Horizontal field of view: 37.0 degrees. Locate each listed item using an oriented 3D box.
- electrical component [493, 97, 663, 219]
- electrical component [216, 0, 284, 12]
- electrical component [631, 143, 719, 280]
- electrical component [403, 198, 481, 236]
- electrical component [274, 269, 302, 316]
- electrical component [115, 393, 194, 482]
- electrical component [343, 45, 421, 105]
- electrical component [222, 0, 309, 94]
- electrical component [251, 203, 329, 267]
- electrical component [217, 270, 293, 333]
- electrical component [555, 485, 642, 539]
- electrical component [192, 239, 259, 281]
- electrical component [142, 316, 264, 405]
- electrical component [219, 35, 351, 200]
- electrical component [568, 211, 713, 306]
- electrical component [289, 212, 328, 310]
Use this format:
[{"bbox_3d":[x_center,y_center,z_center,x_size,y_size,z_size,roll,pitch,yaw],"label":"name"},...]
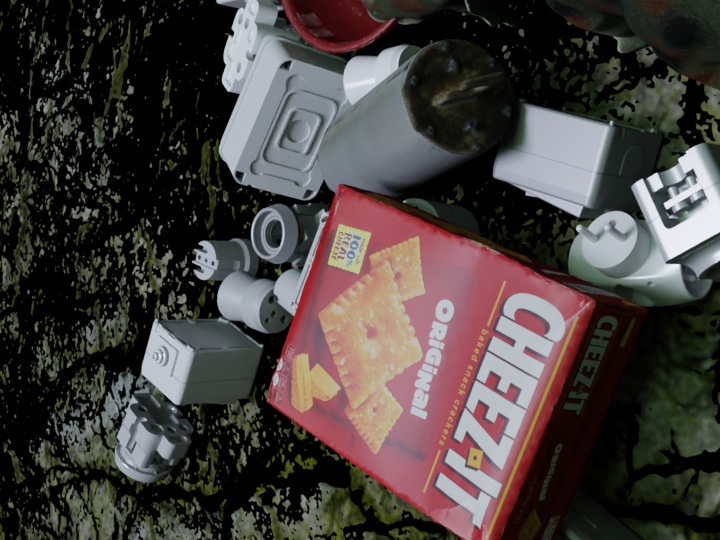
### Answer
[{"bbox_3d":[0.132,-0.071,0.688,0.096,0.062,0.061,24,106,42],"label":"electrical component"},{"bbox_3d":[-0.078,-0.267,0.906,0.100,0.048,0.099,2,92,43],"label":"electrical component"},{"bbox_3d":[0.202,-0.031,0.597,0.050,0.089,0.055,-35,66,39],"label":"electrical component"},{"bbox_3d":[0.054,-0.023,0.775,0.055,0.047,0.055,-1,89,45],"label":"electrical component"},{"bbox_3d":[-0.044,0.023,0.878,0.046,0.040,0.040,33,112,46],"label":"electrical component"},{"bbox_3d":[-0.198,0.162,1.017,0.078,0.058,0.057,42,115,37],"label":"electrical component"},{"bbox_3d":[0.022,-0.144,0.810,0.055,0.045,0.045,-3,87,44],"label":"electrical component"},{"bbox_3d":[-0.074,-0.180,0.889,0.058,0.057,0.078,55,130,49],"label":"electrical component"},{"bbox_3d":[-0.055,-0.029,0.877,0.066,0.055,0.048,-36,65,38],"label":"electrical component"},{"bbox_3d":[-0.088,0.027,0.917,0.055,0.045,0.045,17,101,43],"label":"electrical component"},{"bbox_3d":[0.124,0.196,0.693,0.062,0.061,0.096,39,116,38],"label":"electrical component"},{"bbox_3d":[-0.119,-0.008,0.947,0.040,0.046,0.040,-1,89,45],"label":"electrical component"},{"bbox_3d":[-0.143,0.081,0.935,0.062,0.096,0.061,32,112,40],"label":"electrical component"},{"bbox_3d":[-0.057,-0.122,0.860,0.113,0.078,0.057,-64,31,23],"label":"electrical component"},{"bbox_3d":[0.160,-0.011,0.648,0.077,0.079,0.043,-1,68,45],"label":"electrical component"},{"bbox_3d":[0.000,0.000,0.824,0.062,0.061,0.096,30,103,44],"label":"electrical component"}]
